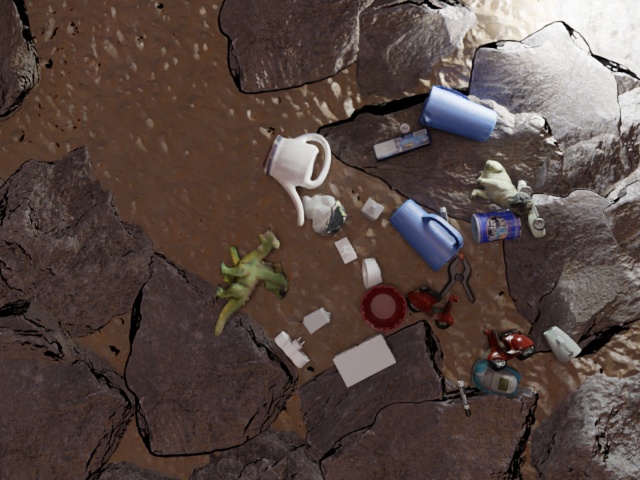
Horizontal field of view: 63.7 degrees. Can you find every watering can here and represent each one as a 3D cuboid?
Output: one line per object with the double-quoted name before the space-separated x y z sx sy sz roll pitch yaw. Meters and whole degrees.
"watering can" -0.094 -0.231 1.790 0.224 0.102 0.353 17 71 6

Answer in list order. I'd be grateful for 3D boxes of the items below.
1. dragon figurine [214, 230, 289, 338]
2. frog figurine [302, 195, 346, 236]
"dragon figurine" -0.233 0.158 1.815 0.243 0.123 0.408 9 98 -2
"frog figurine" 0.005 -0.091 1.809 0.160 0.123 0.136 20 101 42
